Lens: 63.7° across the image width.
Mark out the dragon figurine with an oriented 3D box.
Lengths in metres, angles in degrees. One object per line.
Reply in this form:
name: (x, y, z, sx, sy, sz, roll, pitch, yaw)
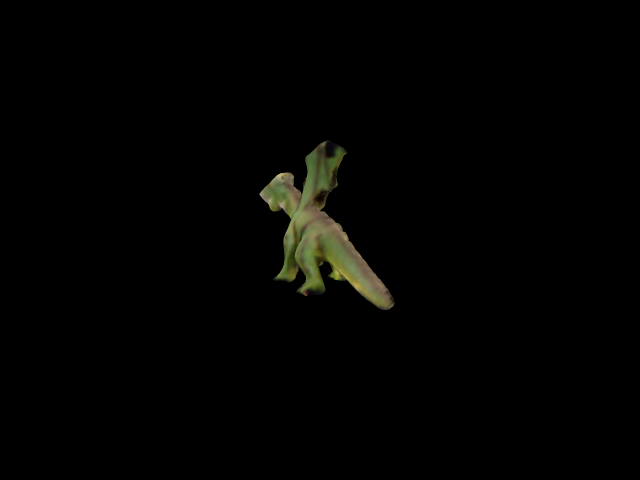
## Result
dragon figurine: (0.003, -0.043, 0.850, 0.122, 0.242, 0.411, -3, 7, -31)
